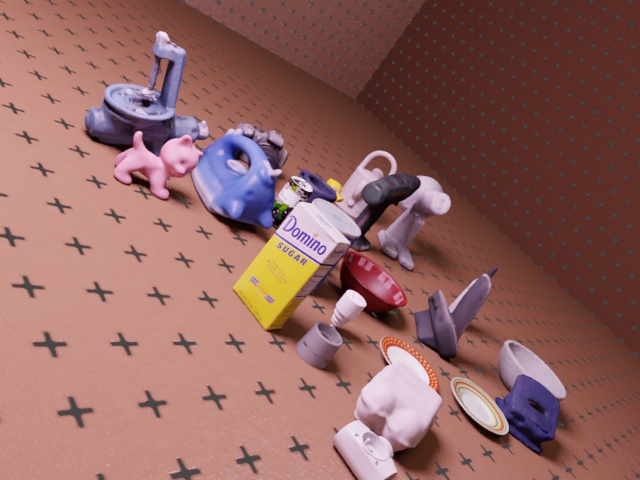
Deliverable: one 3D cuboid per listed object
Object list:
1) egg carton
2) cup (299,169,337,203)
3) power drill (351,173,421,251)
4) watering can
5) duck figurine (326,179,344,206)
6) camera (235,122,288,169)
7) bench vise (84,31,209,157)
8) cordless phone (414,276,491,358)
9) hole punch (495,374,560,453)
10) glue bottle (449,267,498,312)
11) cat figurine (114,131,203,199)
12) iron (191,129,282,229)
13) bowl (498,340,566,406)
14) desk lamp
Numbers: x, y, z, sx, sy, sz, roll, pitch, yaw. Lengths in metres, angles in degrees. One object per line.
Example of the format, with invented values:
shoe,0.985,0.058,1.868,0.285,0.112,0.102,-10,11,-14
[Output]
egg carton,0.115,0.239,0.827,0.107,0.069,0.151,42,20,14
cup,-0.029,-0.097,1.302,0.092,0.095,0.117,11,32,-52
power drill,0.141,-0.076,1.379,0.075,0.208,0.230,44,20,18
watering can,0.133,-0.162,1.583,0.101,0.194,0.172,32,20,-16
duck figurine,0.015,-0.115,1.433,0.104,0.086,0.078,46,21,22
camera,-0.141,-0.209,1.351,0.143,0.100,0.136,31,20,-18
bench vise,-0.283,-0.252,1.021,0.121,0.219,0.208,46,21,22
cordless phone,0.285,0.138,1.181,0.094,0.185,0.147,33,20,-13
hole punch,0.402,0.329,1.093,0.108,0.091,0.101,37,19,-1
glue bottle,0.356,0.128,1.346,0.037,0.173,0.078,44,20,19
cat figurine,-0.260,-0.137,0.955,0.128,0.117,0.067,23,24,-36
iron,-0.161,-0.139,1.097,0.119,0.141,0.257,16,29,-47
bowl,0.450,0.304,1.257,0.168,0.074,0.167,33,20,-13
desk lamp,0.259,-0.059,1.539,0.118,0.213,0.203,32,20,-16
